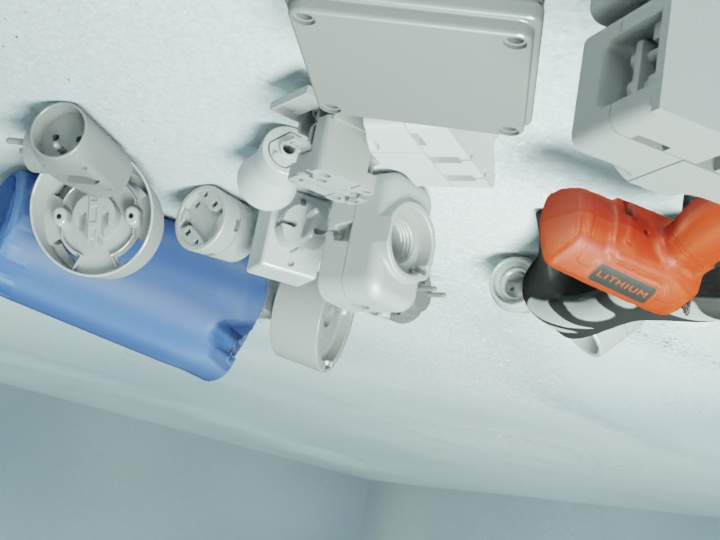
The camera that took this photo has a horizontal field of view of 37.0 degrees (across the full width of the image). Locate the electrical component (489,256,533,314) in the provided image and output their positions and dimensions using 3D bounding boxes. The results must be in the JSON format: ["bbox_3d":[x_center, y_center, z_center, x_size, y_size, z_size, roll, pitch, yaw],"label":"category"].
[{"bbox_3d":[0.138,0.015,0.909,0.066,0.048,0.055,3,170,28],"label":"electrical component"}]

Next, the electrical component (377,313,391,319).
[{"bbox_3d":[0.026,0.012,0.942,0.035,0.061,0.035,11,165,3],"label":"electrical component"}]

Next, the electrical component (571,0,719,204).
[{"bbox_3d":[0.180,-0.074,0.435,0.186,0.105,0.060,17,164,-21],"label":"electrical component"}]

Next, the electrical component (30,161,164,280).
[{"bbox_3d":[-0.205,-0.042,0.848,0.099,0.099,0.064,9,171,8],"label":"electrical component"}]

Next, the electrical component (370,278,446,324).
[{"bbox_3d":[0.040,0.019,0.996,0.079,0.043,0.077,1,162,32],"label":"electrical component"}]

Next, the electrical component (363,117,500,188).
[{"bbox_3d":[0.039,-0.084,0.602,0.056,0.050,0.089,3,163,25],"label":"electrical component"}]

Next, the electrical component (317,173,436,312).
[{"bbox_3d":[0.014,-0.019,0.772,0.059,0.095,0.054,-2,160,40],"label":"electrical component"}]

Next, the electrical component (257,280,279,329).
[{"bbox_3d":[-0.075,0.030,1.092,0.089,0.055,0.050,12,165,-4],"label":"electrical component"}]

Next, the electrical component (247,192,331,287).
[{"bbox_3d":[-0.049,-0.029,0.836,0.047,0.065,0.077,17,164,-21],"label":"electrical component"}]

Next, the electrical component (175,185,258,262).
[{"bbox_3d":[-0.115,-0.036,0.883,0.055,0.055,0.047,0,165,35],"label":"electrical component"}]

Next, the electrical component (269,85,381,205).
[{"bbox_3d":[-0.012,-0.076,0.644,0.081,0.063,0.042,20,163,-31],"label":"electrical component"}]

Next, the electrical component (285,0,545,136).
[{"bbox_3d":[0.029,-0.113,0.494,0.109,0.056,0.108,8,165,9],"label":"electrical component"}]

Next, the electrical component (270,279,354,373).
[{"bbox_3d":[-0.048,0.037,1.010,0.060,0.108,0.108,13,166,16],"label":"electrical component"}]

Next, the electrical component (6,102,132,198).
[{"bbox_3d":[-0.218,-0.087,0.783,0.079,0.043,0.077,6,164,15],"label":"electrical component"}]

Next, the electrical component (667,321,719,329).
[{"bbox_3d":[0.268,0.027,0.864,0.062,0.043,0.043,19,163,-35],"label":"electrical component"}]

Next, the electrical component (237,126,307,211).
[{"bbox_3d":[-0.057,-0.071,0.738,0.044,0.044,0.065,15,160,-14],"label":"electrical component"}]

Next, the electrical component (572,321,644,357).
[{"bbox_3d":[0.202,0.040,0.905,0.055,0.047,0.055,48,166,16],"label":"electrical component"}]

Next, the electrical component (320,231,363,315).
[{"bbox_3d":[0.000,0.000,0.888,0.066,0.076,0.047,-4,159,44],"label":"electrical component"}]
